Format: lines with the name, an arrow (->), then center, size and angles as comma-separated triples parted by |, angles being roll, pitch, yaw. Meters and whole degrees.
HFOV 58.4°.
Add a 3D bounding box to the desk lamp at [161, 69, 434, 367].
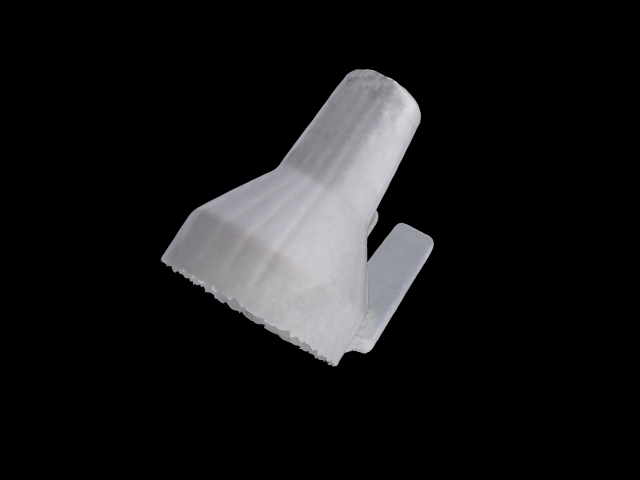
desk lamp -> 0.004, 0.001, 0.400 | 0.117, 0.214, 0.203 | 28, 62, 16
